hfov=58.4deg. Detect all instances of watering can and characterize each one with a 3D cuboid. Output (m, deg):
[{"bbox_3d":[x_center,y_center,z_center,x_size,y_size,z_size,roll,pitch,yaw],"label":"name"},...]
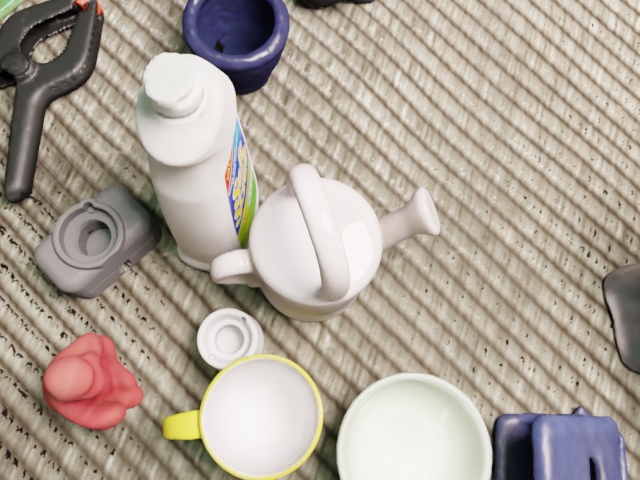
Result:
[{"bbox_3d":[0.003,-0.001,0.440,0.173,0.194,0.101,-36,81,-10],"label":"watering can"}]

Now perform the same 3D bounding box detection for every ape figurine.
[{"bbox_3d":[-0.188,0.112,0.454,0.076,0.092,0.078,2,77,-3],"label":"ape figurine"}]

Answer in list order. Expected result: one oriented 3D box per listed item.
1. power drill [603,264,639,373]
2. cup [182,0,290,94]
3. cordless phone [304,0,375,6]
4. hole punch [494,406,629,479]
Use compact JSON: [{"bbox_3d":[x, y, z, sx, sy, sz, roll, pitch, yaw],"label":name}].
[{"bbox_3d":[0.314,0.045,0.442,0.075,0.208,0.229,-9,78,-5],"label":"power drill"},{"bbox_3d":[-0.081,-0.188,0.529,0.092,0.095,0.117,-30,80,-10],"label":"cup"},{"bbox_3d":[0.022,-0.320,0.520,0.094,0.185,0.147,-1,77,-4],"label":"cordless phone"},{"bbox_3d":[0.202,0.191,0.461,0.101,0.091,0.109,3,77,-3],"label":"hole punch"}]
